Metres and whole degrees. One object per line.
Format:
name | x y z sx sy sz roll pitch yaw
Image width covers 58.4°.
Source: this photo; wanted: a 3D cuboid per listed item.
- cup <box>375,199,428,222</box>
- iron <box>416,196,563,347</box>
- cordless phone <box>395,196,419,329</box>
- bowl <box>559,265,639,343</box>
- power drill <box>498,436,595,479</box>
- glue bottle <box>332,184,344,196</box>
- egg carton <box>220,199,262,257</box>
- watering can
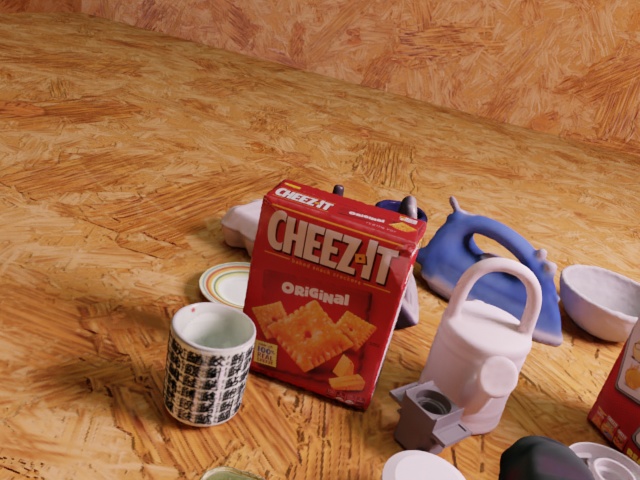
cup | 0.119 -0.007 0.962 0.091 0.095 0.118 29 30 32
iron | 0.276 0.040 0.884 0.257 0.141 0.119 31 31 34
cordless phone | 0.114 0.016 0.805 0.094 0.185 0.147 12 25 -1
bowl | 0.449 0.110 0.900 0.167 0.075 0.167 11 25 -5
power drill | 0.117 0.233 0.325 0.075 0.208 0.230 17 25 10
glue bottle | 0.007 0.003 0.796 0.078 0.173 0.037 13 25 1
egg carton | -0.077 -0.010 0.906 0.150 0.069 0.107 26 28 25
watering can | 0.180 0.112 0.625 0.101 0.194 0.172 5 26 -17
